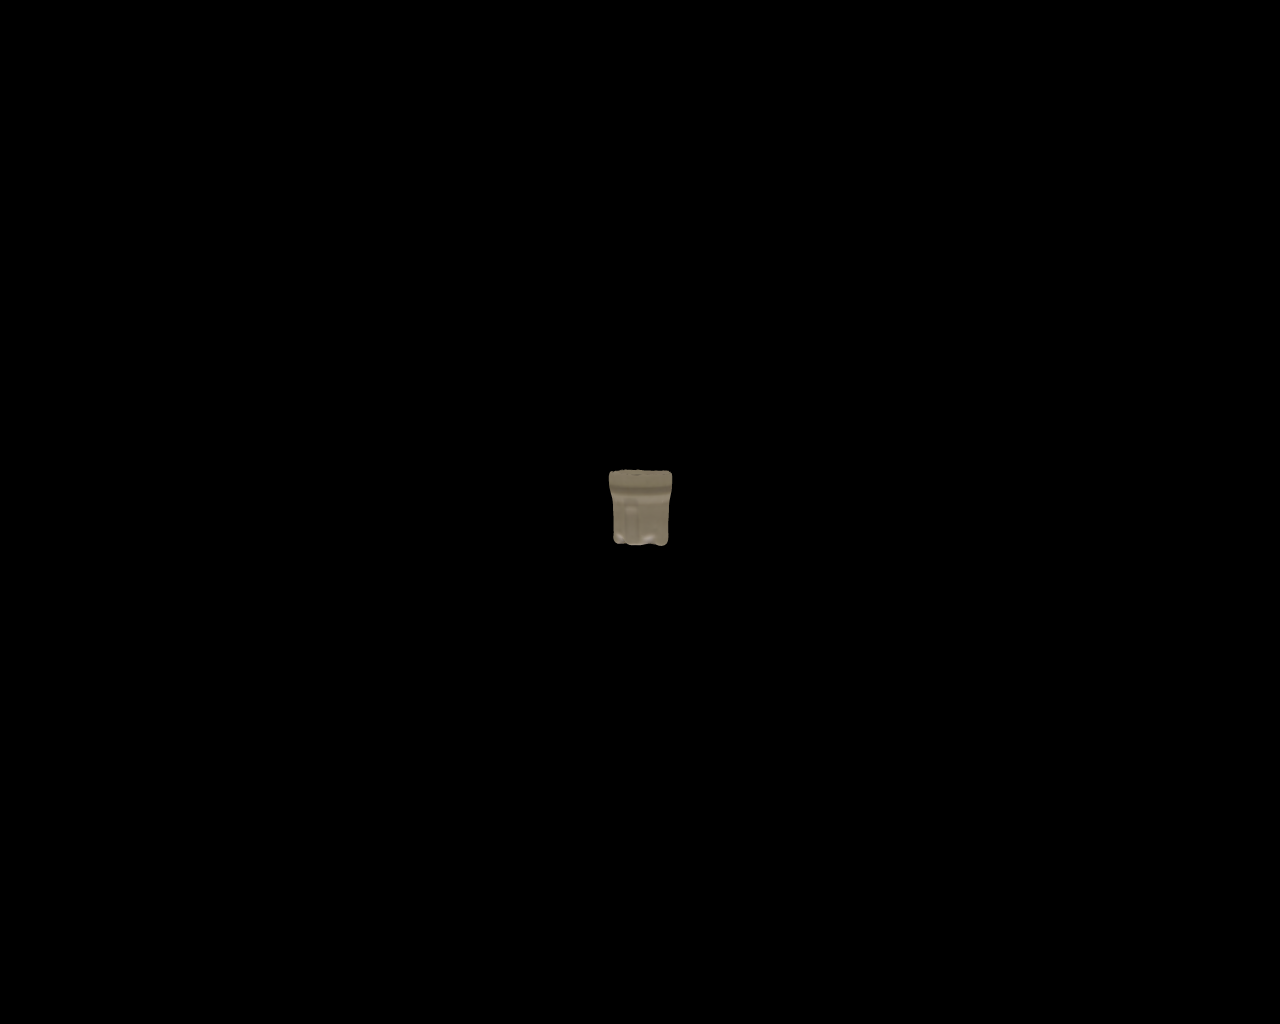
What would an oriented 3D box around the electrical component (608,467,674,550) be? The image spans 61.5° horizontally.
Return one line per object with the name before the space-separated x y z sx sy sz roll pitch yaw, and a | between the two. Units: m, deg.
electrical component | 0.001 -0.003 0.650 0.040 0.046 0.040 0 7 0
